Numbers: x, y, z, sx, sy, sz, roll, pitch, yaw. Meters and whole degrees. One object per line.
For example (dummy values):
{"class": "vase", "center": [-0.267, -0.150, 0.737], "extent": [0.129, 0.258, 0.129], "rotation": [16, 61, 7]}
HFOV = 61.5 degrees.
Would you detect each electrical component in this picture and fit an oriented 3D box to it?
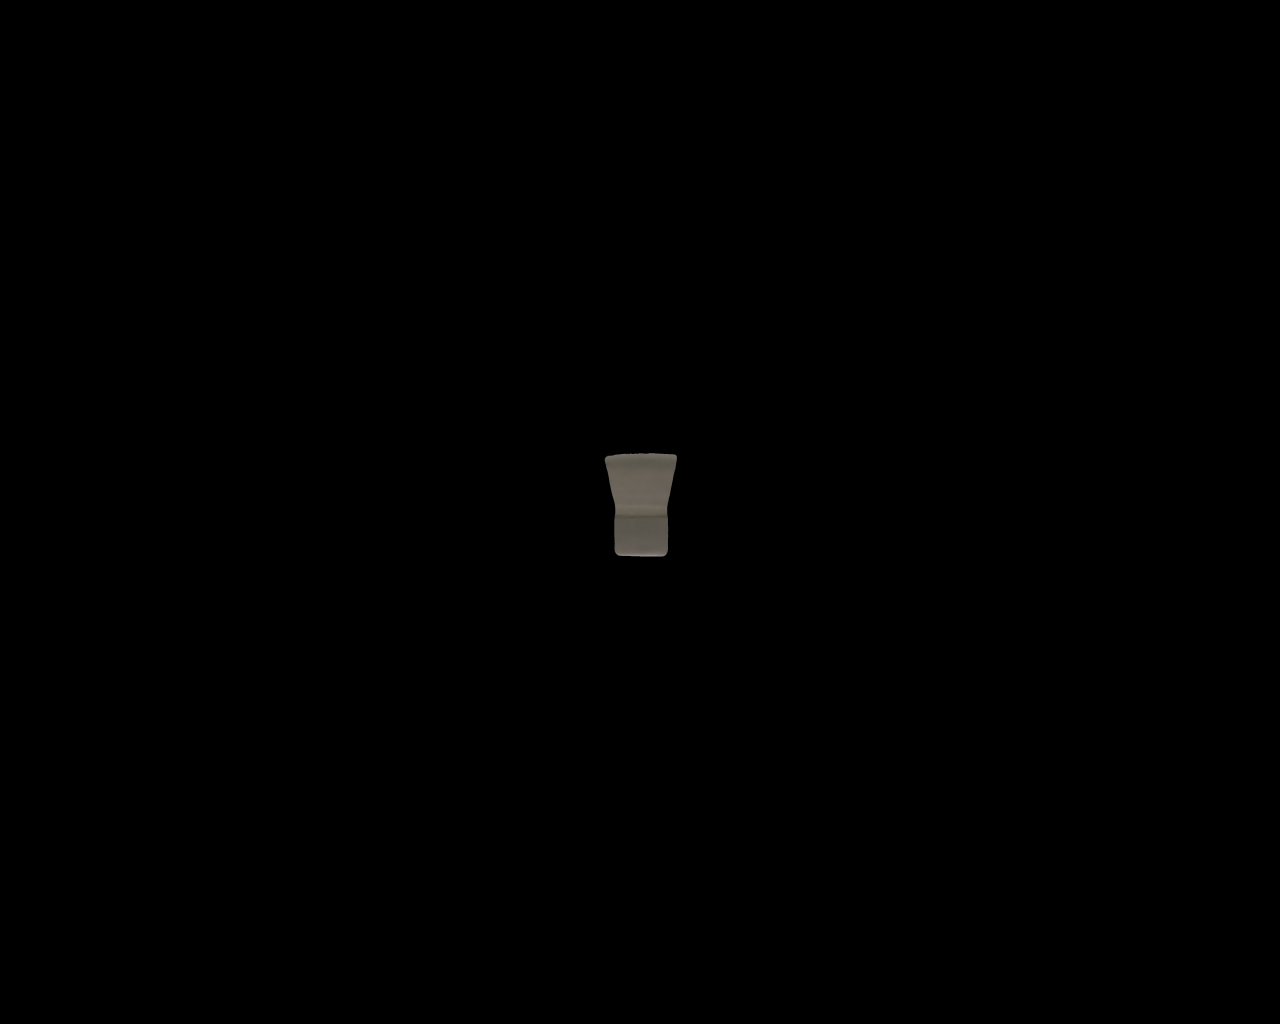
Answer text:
{"class": "electrical component", "center": [0.001, -0.003, 0.650], "extent": [0.044, 0.065, 0.044], "rotation": [0, 0, 0]}
